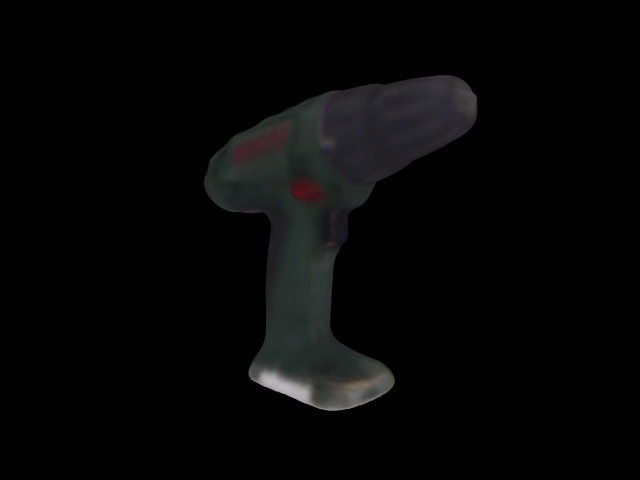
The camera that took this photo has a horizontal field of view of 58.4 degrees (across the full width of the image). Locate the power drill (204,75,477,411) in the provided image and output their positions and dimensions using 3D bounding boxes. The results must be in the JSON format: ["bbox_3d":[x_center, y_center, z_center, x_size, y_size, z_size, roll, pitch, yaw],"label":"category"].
[{"bbox_3d":[0.004,0.001,0.400,0.228,0.208,0.076,8,12,43],"label":"power drill"}]
